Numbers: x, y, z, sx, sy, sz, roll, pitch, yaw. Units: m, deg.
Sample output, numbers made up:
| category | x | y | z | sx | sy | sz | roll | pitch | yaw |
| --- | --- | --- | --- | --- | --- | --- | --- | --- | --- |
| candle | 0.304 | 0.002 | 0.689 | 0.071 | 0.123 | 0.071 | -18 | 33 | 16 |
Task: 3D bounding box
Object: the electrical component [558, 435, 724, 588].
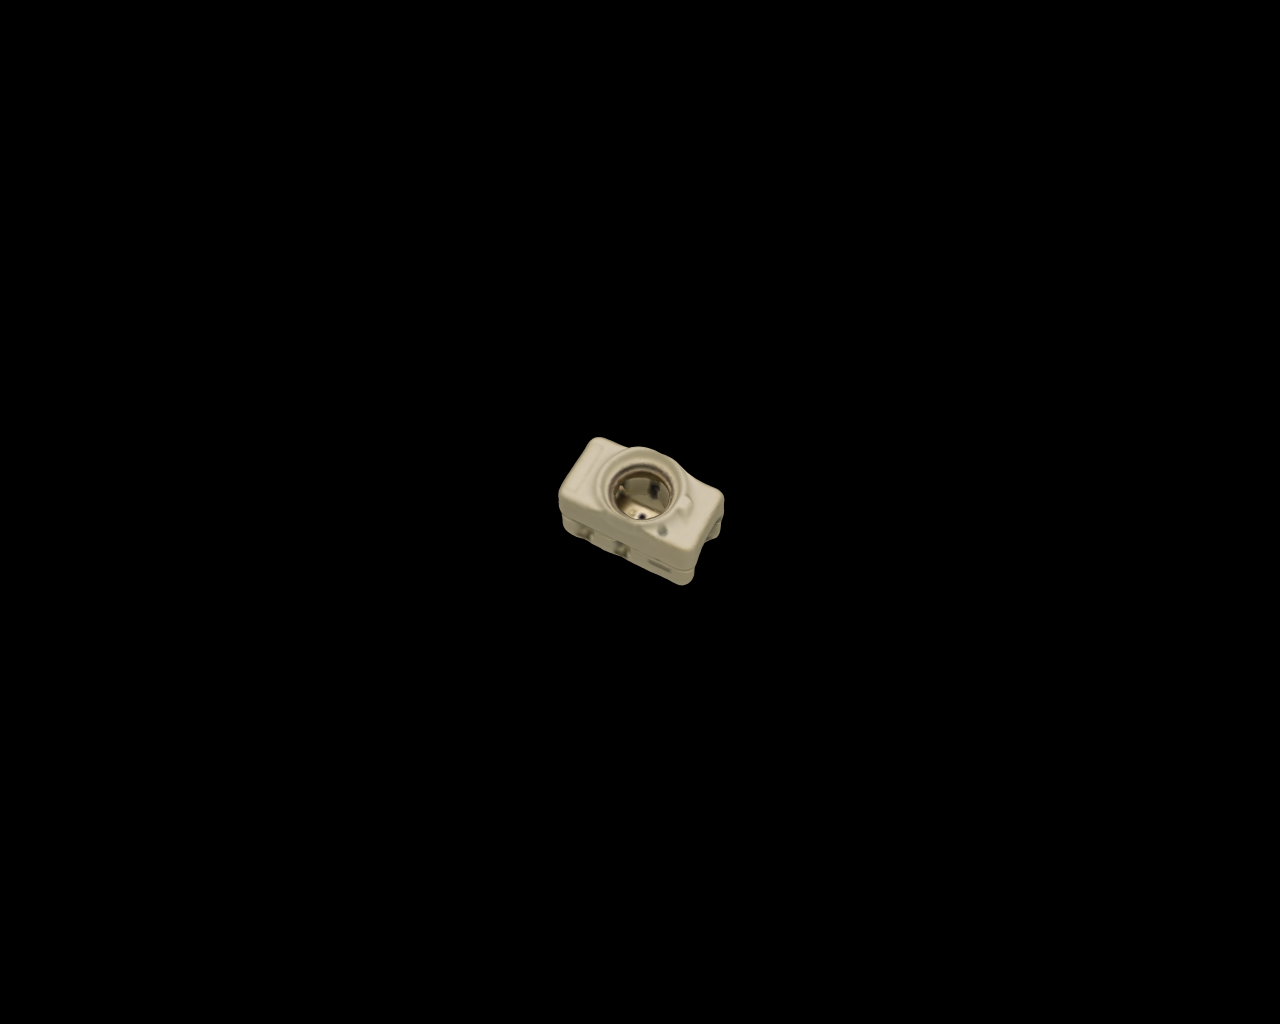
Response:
| category | x | y | z | sx | sy | sz | roll | pitch | yaw |
| --- | --- | --- | --- | --- | --- | --- | --- | --- | --- |
| electrical component | 0.001 | -0.003 | 0.650 | 0.089 | 0.050 | 0.055 | 25 | -27 | 14 |
